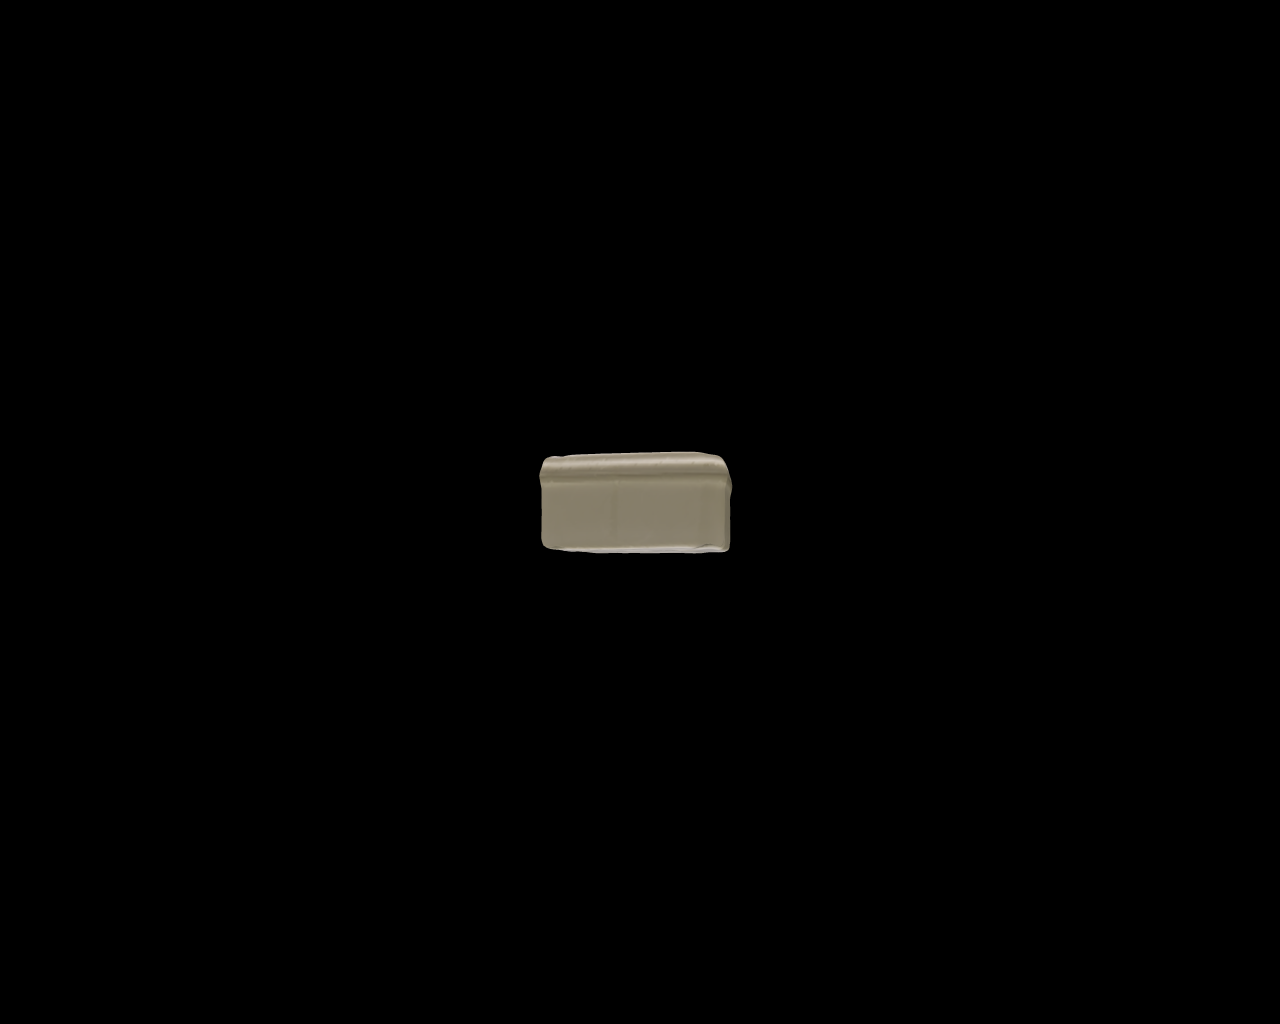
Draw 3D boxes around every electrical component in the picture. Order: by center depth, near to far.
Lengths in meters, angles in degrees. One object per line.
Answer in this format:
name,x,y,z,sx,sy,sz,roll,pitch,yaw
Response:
electrical component,0.001,-0.003,0.650,0.109,0.056,0.108,0,-3,7
